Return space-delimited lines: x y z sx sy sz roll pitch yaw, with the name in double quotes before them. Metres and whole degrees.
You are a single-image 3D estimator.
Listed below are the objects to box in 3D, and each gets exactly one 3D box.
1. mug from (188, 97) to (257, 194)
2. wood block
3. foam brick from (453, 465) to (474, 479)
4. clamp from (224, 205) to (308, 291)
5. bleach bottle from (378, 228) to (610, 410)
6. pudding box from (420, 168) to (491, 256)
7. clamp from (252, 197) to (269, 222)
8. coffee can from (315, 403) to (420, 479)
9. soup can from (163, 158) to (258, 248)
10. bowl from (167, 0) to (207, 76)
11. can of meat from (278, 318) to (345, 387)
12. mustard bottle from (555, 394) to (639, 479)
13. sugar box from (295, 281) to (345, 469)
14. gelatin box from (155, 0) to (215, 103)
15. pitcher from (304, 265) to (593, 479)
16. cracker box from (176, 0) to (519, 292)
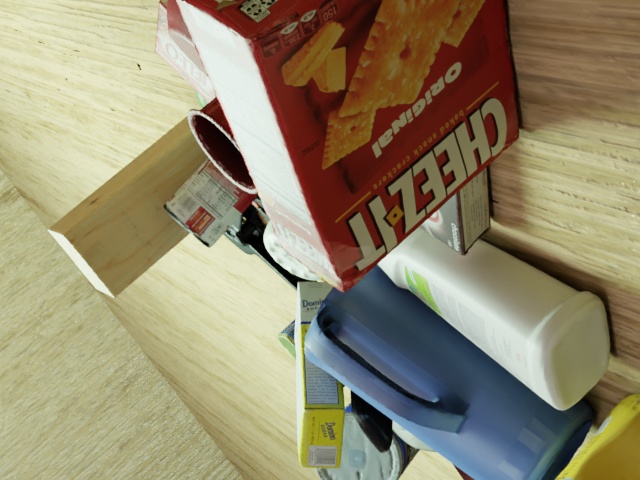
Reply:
"mug" -0.048 -0.095 0.933 0.117 0.081 0.093 37 160 34
"wood block" -0.184 -0.041 1.176 0.090 0.206 0.091 54 163 -19
"foam brick" 0.190 0.248 1.154 0.051 0.053 0.078 55 163 -21
"clamp" -0.082 -0.005 1.290 0.164 0.036 0.210 55 164 -23
"bleach bottle" 0.113 0.031 0.853 0.251 0.068 0.102 36 159 41
"pudding box" 0.080 -0.052 0.786 0.090 0.039 0.113 37 160 33
"clamp" -0.007 0.001 1.124 0.172 0.039 0.120 40 157 34
"coffee can" 0.062 0.232 1.239 0.103 0.103 0.140 46 -160 8
"soup can" -0.105 -0.050 1.112 0.068 0.102 0.068 42 180 0
"bowl" -0.068 -0.153 0.839 0.162 0.055 0.162 41 176 4
"can of meat" 0.012 0.122 1.260 0.102 0.083 0.057 50 163 -6
"mustard bottle" 0.193 0.202 0.805 0.058 0.191 0.096 44 163 13
"sugar box" -0.001 0.133 1.079 0.176 0.048 0.093 -90 3 -49
"gelatin box" -0.113 -0.175 0.985 0.089 0.030 0.073 45 152 13
"pitcher" 0.108 0.123 0.937 0.243 0.149 0.145 37 157 24
"cracker box" 0.030 -0.094 0.605 0.072 0.164 0.213 38 160 36
